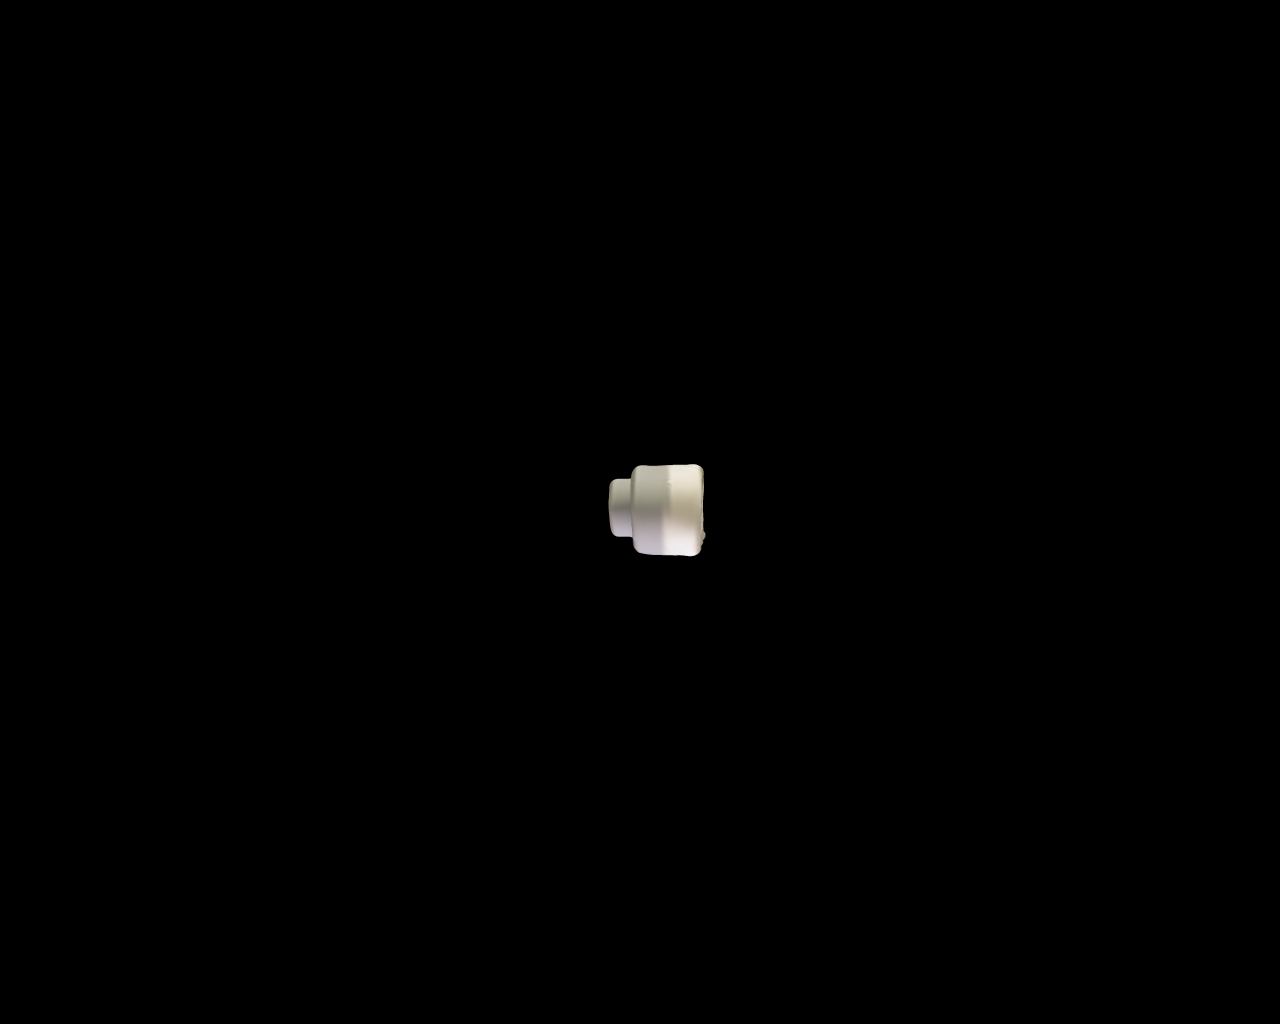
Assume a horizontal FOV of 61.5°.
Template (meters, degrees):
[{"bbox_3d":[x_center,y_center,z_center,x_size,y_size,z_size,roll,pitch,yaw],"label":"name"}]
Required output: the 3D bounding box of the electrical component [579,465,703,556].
[{"bbox_3d":[0.001,-0.003,0.650,0.074,0.052,0.138,0,2,4],"label":"electrical component"}]
